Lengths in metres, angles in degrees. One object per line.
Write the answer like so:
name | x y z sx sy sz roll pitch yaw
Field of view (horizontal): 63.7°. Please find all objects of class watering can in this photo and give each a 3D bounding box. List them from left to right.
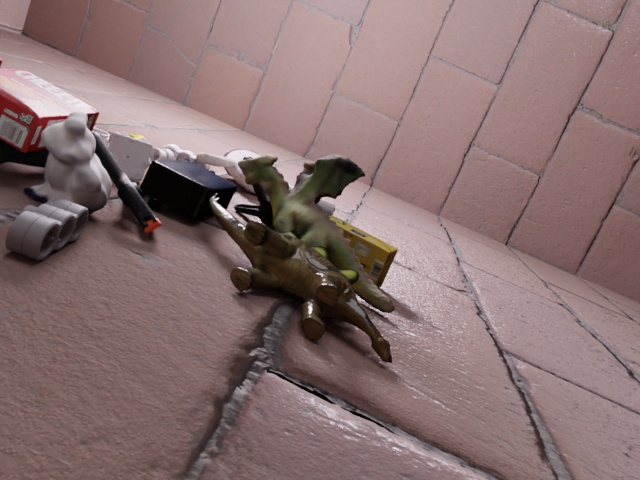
watering can | -0.221 -0.207 1.487 0.345 0.103 0.227 20 11 -36

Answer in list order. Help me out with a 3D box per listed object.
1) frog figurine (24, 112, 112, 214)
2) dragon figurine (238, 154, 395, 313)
frog figurine | -0.381 -0.123 0.809 0.122 0.158 0.139 15 15 -38
dragon figurine | 0.003 -0.051 1.004 0.412 0.241 0.122 25 7 19
